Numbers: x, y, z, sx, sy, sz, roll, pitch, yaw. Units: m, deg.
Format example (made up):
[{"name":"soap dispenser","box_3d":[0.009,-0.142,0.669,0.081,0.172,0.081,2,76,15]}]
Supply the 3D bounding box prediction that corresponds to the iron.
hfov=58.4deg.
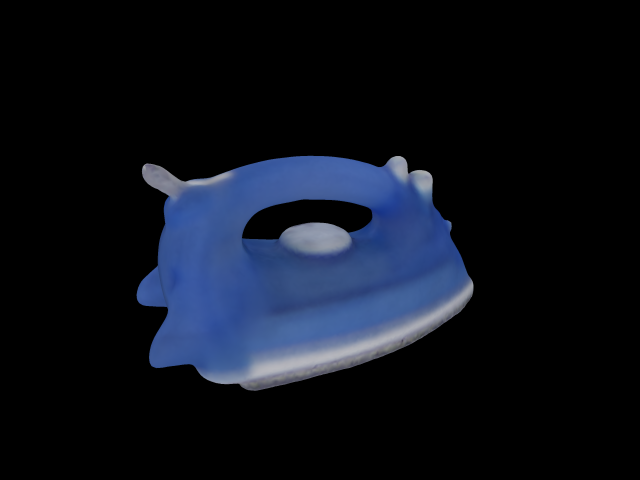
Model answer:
[{"name":"iron","box_3d":[0.004,0.001,0.400,0.259,0.141,0.118,-10,28,-20]}]
